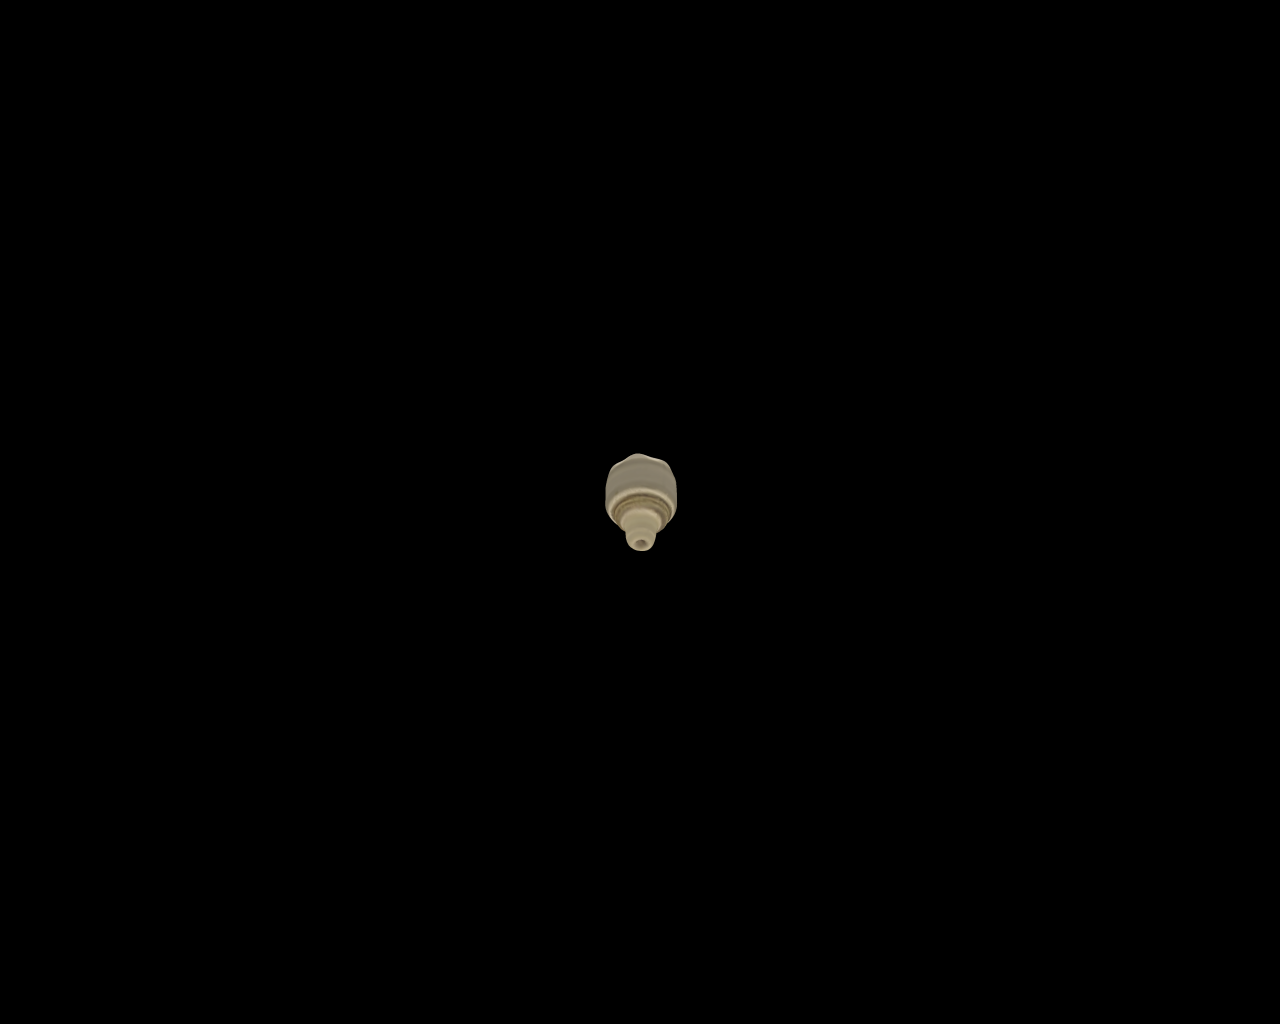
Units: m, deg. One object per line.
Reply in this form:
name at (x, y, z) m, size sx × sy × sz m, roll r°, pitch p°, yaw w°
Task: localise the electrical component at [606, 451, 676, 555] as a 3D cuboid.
electrical component at (0.001, -0.003, 0.650) m, size 0.043 × 0.062 × 0.043 m, roll 0°, pitch -43°, yaw 0°
